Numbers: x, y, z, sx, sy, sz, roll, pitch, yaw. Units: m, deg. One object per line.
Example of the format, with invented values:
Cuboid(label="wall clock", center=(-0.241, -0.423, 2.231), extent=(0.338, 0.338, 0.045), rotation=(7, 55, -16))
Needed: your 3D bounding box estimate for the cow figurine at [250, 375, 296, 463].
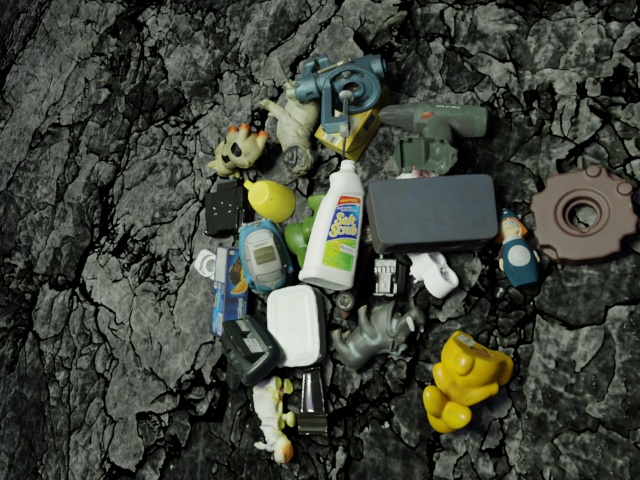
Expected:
Cuboid(label="cow figurine", center=(-0.104, 0.369, 1.102), extent=(0.098, 0.068, 0.167), rotation=(-18, 65, 28))

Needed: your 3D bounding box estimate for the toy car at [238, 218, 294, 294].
Cuboid(label="toy car", center=(-0.114, 0.035, 1.133), extent=(0.109, 0.103, 0.161), rotation=(-14, 94, -8))

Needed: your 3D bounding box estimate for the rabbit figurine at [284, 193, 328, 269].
Cuboid(label="rabbit figurine", center=(-0.002, -0.003, 1.144), extent=(0.170, 0.121, 0.159), rotation=(-18, 74, 42))

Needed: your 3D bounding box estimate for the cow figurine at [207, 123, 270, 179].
Cuboid(label="cow figurine", center=(-0.198, -0.201, 1.271), extent=(0.195, 0.085, 0.127), rotation=(12, 82, 61))

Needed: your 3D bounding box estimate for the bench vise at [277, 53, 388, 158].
Cuboid(label="bench vise", center=(0.028, -0.293, 1.092), extent=(0.224, 0.128, 0.241), rotation=(-4, 54, 8))

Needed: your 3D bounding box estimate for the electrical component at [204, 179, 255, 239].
Cuboid(label="electrical component", center=(-0.217, -0.075, 1.288), extent=(0.115, 0.058, 0.134), rotation=(-9, 73, 23))

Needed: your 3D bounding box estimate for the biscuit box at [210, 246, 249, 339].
Cuboid(label="biscuit box", center=(-0.198, 0.117, 1.196), extent=(0.059, 0.063, 0.202), rotation=(4, 90, 55))

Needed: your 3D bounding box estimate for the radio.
Cuboid(label="radio", center=(0.206, -0.046, 0.995), extent=(0.230, 0.073, 0.131), rotation=(-4, 70, 0))

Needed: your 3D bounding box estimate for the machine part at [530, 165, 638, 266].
Cuboid(label="machine part", center=(0.454, -0.041, 0.930), extent=(0.180, 0.056, 0.179), rotation=(-7, 74, 27))

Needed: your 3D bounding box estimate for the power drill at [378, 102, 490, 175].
Cuboid(label="power drill", center=(0.204, -0.206, 1.047), extent=(0.232, 0.207, 0.085), rotation=(6, 122, 21))

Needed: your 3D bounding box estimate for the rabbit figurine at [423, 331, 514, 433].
Cuboid(label="rabbit figurine", center=(0.240, 0.264, 0.921), extent=(0.122, 0.162, 0.173), rotation=(29, 109, 18))

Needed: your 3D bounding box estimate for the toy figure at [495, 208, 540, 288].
Cuboid(label="toy figure", center=(0.353, 0.009, 0.971), extent=(0.064, 0.057, 0.154), rotation=(-5, 68, -13))

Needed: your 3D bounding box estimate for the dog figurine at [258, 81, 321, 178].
Cuboid(label="dog figurine", center=(-0.029, -0.255, 1.227), extent=(0.172, 0.121, 0.190), rotation=(-34, 78, 19))

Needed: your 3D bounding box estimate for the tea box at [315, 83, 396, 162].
Cuboid(label="tea box", center=(0.078, -0.270, 1.179), extent=(0.098, 0.068, 0.169), rotation=(35, 93, 30))

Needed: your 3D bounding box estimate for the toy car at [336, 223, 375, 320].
Cuboid(label="toy car", center=(0.075, 0.062, 1.077), extent=(0.053, 0.089, 0.202), rotation=(19, 86, 15))

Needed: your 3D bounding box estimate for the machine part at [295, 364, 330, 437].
Cuboid(label="machine part", center=(-0.015, 0.323, 1.087), extent=(0.084, 0.039, 0.139), rotation=(-7, 75, 32))

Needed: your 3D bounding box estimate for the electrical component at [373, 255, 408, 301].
Cuboid(label="electrical component", center=(0.141, 0.058, 1.057), extent=(0.048, 0.074, 0.119), rotation=(0, 74, 29))

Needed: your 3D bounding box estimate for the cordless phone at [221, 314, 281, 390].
Cuboid(label="cordless phone", center=(-0.160, 0.264, 1.124), extent=(0.147, 0.089, 0.184), rotation=(45, 128, 43))

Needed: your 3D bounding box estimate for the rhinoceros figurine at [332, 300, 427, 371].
Cuboid(label="rhinoceros figurine", center=(0.114, 0.181, 1.037), extent=(0.190, 0.073, 0.112), rotation=(-36, 62, 15))
